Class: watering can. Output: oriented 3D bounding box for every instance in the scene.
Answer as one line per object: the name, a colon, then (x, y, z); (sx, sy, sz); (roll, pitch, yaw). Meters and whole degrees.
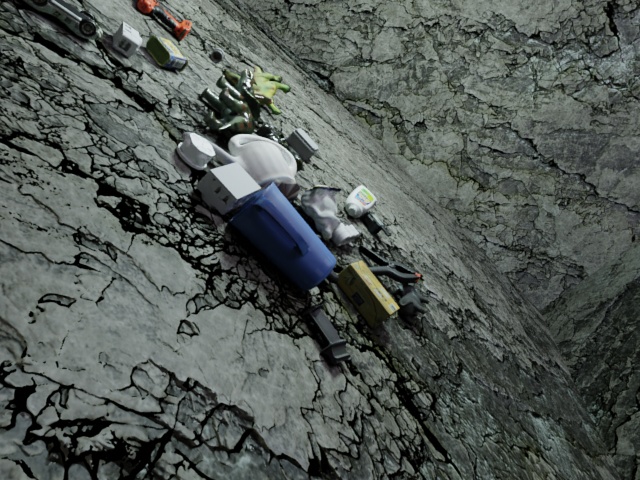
watering can: (-0.183, -0.192, 1.353); (0.349, 0.102, 0.228); (-5, 56, -46)

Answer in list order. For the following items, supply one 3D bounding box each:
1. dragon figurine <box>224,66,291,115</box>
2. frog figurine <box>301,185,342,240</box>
dragon figurine: (-0.258, -0.609, 1.976); (0.241, 0.120, 0.418); (14, 29, -43)
frog figurine: (0.005, -0.078, 1.540); (0.137, 0.122, 0.160); (17, 70, -69)
